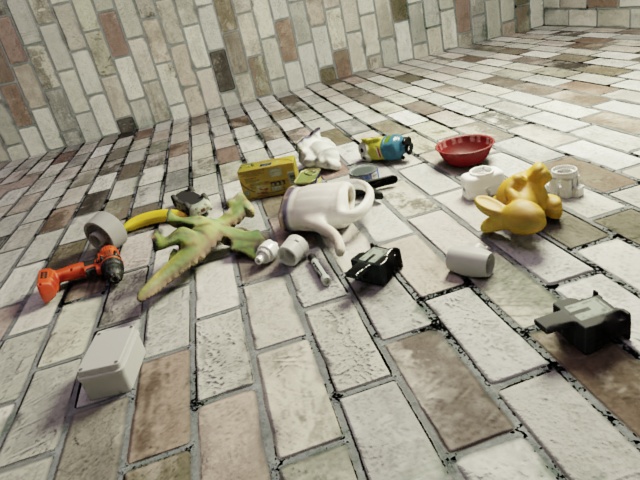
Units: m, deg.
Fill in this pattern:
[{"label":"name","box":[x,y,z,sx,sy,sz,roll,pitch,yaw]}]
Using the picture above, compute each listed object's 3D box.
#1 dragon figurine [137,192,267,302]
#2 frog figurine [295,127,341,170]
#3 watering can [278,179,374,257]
[{"label":"dragon figurine","box":[-0.242,0.009,1.188,0.243,0.119,0.420,-2,35,4]},{"label":"frog figurine","box":[0.009,-0.265,1.642,0.161,0.120,0.139,43,42,18]},{"label":"watering can","box":[0.004,-0.060,1.193,0.224,0.102,0.355,-4,28,20]}]
